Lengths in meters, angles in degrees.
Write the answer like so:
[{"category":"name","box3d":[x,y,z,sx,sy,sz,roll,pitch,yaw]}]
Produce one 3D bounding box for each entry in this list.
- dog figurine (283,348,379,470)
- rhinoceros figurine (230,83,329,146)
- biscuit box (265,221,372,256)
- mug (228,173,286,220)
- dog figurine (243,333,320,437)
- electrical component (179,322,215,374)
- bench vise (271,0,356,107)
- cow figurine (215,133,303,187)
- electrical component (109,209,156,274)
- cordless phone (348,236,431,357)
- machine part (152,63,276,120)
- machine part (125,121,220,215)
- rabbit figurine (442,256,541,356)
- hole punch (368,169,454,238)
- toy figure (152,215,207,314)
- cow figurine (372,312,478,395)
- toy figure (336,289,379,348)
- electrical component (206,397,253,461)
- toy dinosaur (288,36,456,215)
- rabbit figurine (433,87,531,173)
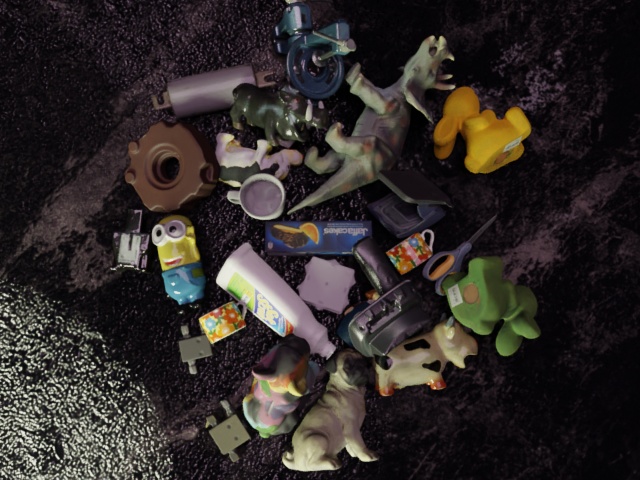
[{"category":"dog figurine","box3d":[0.011,0.296,0.953,0.172,0.121,0.190,-3,76,-25]},{"category":"rhinoceros figurine","box3d":[-0.074,-0.233,0.986,0.191,0.073,0.112,21,112,19]},{"category":"biscuit box","box3d":[-0.002,-0.003,1.018,0.203,0.059,0.062,0,82,0]},{"category":"mug","box3d":[-0.113,-0.072,1.004,0.110,0.107,0.080,-2,82,3]},{"category":"dog figurine","box3d":[-0.071,0.250,0.905,0.108,0.219,0.191,25,82,6]},{"category":"electrical component","box3d":[-0.229,0.201,1.008,0.063,0.021,0.094,-12,82,-2]},{"category":"bench vise","box3d":[-0.006,-0.358,0.991,0.129,0.241,0.223,0,96,-27]},{"category":"cow figurine","box3d":[-0.120,-0.144,1.033,0.167,0.068,0.098,11,88,5]},{"category":"electrical component","box3d":[-0.354,0.003,1.022,0.075,0.047,0.119,2,82,0]},{"category":"cordless phone","box3d":[0.092,0.096,0.938,0.146,0.089,0.184,-33,92,-15]},{"category":"machine part","box3d":[-0.205,-0.289,1.048,0.243,0.079,0.079,-13,83,-3]},{"category":"machine part","box3d":[-0.280,-0.136,1.012,0.180,0.056,0.179,0,91,17]},{"category":"rabbit figurine","box3d":[0.332,0.114,0.959,0.170,0.121,0.159,9,47,-30]},{"category":"hole punch","box3d":[0.164,-0.068,1.001,0.116,0.142,0.092,-4,124,-32]},{"category":"toy figure","box3d":[-0.260,0.043,1.002,0.082,0.089,0.180,-16,91,-16]},{"category":"cow figurine","box3d":[0.191,0.206,0.982,0.195,0.085,0.127,-9,89,-1]},{"category":"toy figure","box3d":[0.098,0.132,1.003,0.154,0.058,0.064,-46,115,-8]},{"category":"electrical component","box3d":[-0.165,0.345,0.974,0.078,0.045,0.102,-40,85,3]},{"category":"toy dinosaur","box3d":[0.103,-0.194,1.019,0.192,0.131,0.404,27,95,-15]},{"category":"rabbit figurine","box3d":[0.293,-0.213,1.037,0.162,0.121,0.173,-30,70,6]}]
